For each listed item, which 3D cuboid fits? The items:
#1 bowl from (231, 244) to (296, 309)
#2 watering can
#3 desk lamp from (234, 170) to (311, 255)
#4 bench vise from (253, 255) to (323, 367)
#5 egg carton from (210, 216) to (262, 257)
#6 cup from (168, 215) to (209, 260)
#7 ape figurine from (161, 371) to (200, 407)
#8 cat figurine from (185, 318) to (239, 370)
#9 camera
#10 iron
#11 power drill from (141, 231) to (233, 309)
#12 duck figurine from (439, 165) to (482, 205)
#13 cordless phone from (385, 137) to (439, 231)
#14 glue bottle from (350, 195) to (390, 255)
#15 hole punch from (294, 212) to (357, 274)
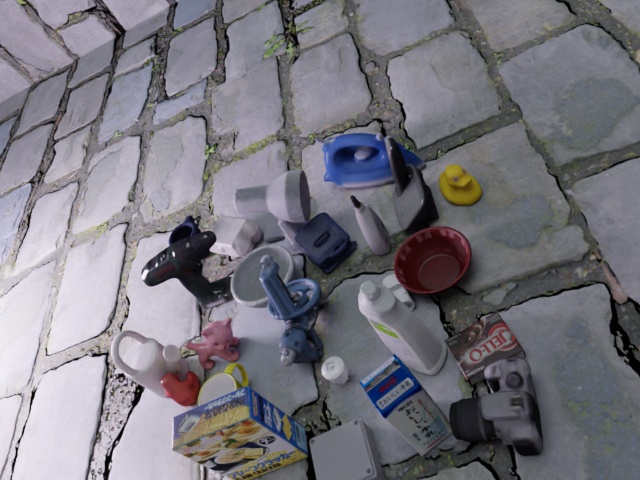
[{"bbox_3d":[-0.121,0.097,1.340,0.167,0.075,0.167,-17,48,20],"label":"bowl"},{"bbox_3d":[-0.384,0.267,1.280,0.172,0.195,0.100,-29,45,9],"label":"watering can"},{"bbox_3d":[-0.093,-0.060,1.350,0.202,0.214,0.118,-15,49,22],"label":"desk lamp"},{"bbox_3d":[-0.055,0.139,1.161,0.121,0.220,0.207,-26,45,11],"label":"bench vise"},{"bbox_3d":[-0.226,-0.007,1.493,0.149,0.070,0.107,7,59,36],"label":"egg carton"},{"bbox_3d":[-0.342,0.001,1.541,0.091,0.095,0.117,-14,49,22],"label":"cup"},{"bbox_3d":[-0.314,0.323,1.265,0.077,0.092,0.076,-26,46,12],"label":"ape figurine"},{"bbox_3d":[-0.238,0.225,1.278,0.127,0.118,0.067,-22,47,15],"label":"cat figurine"},{"bbox_3d":[0.280,0.270,0.931,0.136,0.101,0.143,-13,49,23],"label":"camera"},{"bbox_3d":[0.115,-0.214,1.396,0.257,0.142,0.119,-3,54,30],"label":"iron"},{"bbox_3d":[-0.298,0.075,1.372,0.229,0.209,0.075,-21,47,16],"label":"power drill"},{"bbox_3d":[0.299,-0.132,1.255,0.077,0.086,0.104,-44,45,-6],"label":"duck figurine"},{"bbox_3d":[0.181,-0.123,1.250,0.094,0.186,0.147,-25,46,13],"label":"cordless phone"},{"bbox_3d":[0.104,-0.042,1.241,0.037,0.174,0.078,-18,48,19],"label":"glue bottle"},{"bbox_3d":[0.012,0.005,1.320,0.109,0.091,0.100,-43,45,-6],"label":"hole punch"}]
